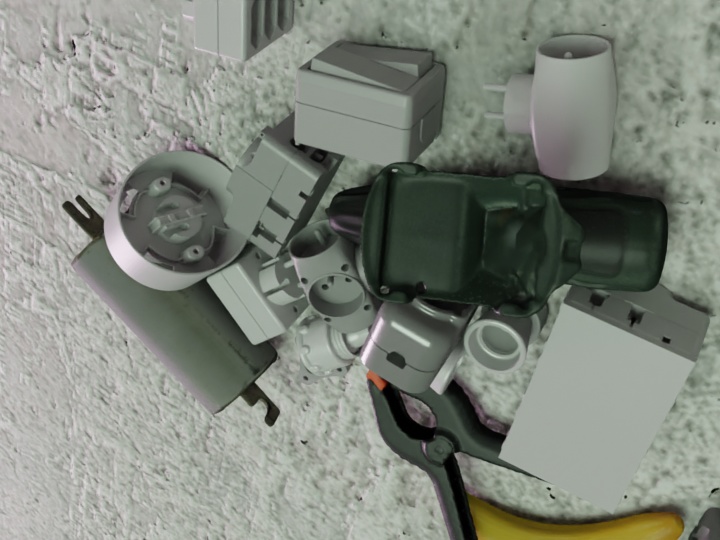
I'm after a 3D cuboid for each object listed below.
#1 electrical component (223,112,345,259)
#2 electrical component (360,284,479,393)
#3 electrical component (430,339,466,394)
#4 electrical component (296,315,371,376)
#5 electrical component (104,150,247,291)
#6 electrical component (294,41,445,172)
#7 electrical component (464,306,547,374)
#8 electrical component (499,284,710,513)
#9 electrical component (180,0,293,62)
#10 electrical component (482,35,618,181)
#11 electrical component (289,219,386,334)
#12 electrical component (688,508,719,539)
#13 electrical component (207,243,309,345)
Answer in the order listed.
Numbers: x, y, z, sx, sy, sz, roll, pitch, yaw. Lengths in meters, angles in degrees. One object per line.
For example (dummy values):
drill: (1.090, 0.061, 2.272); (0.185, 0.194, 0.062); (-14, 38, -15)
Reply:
electrical component: (-0.057, -0.063, 0.772); (0.056, 0.050, 0.089); (36, 131, 4)
electrical component: (0.047, 0.031, 0.746); (0.054, 0.095, 0.059); (30, 130, 9)
electrical component: (0.047, 0.060, 0.799); (0.055, 0.045, 0.045); (29, 130, 11)
electrical component: (-0.015, 0.053, 0.831); (0.062, 0.048, 0.048); (-18, 110, 30)
electrical component: (-0.139, -0.036, 0.809); (0.099, 0.099, 0.064); (48, 137, -7)
electrical component: (0.000, -0.112, 0.698); (0.096, 0.061, 0.061); (17, 126, 19)
electrical component: (0.102, 0.039, 0.747); (0.045, 0.055, 0.045); (15, 127, 21)
electrical component: (0.165, 0.080, 0.734); (0.089, 0.061, 0.150); (25, 130, 13)
electrical component: (-0.092, -0.177, 0.705); (0.077, 0.065, 0.047); (19, 128, 18)
electrical component: (0.113, -0.100, 0.655); (0.079, 0.044, 0.077); (9, 124, 25)
electrical component: (0.000, 0.000, 0.783); (0.079, 0.044, 0.077); (-18, 126, 16)
electrical component: (0.262, 0.214, 0.772); (0.058, 0.057, 0.078); (26, 130, 12)
electrical component: (-0.064, 0.010, 0.827); (0.077, 0.047, 0.065); (-24, 107, 38)
